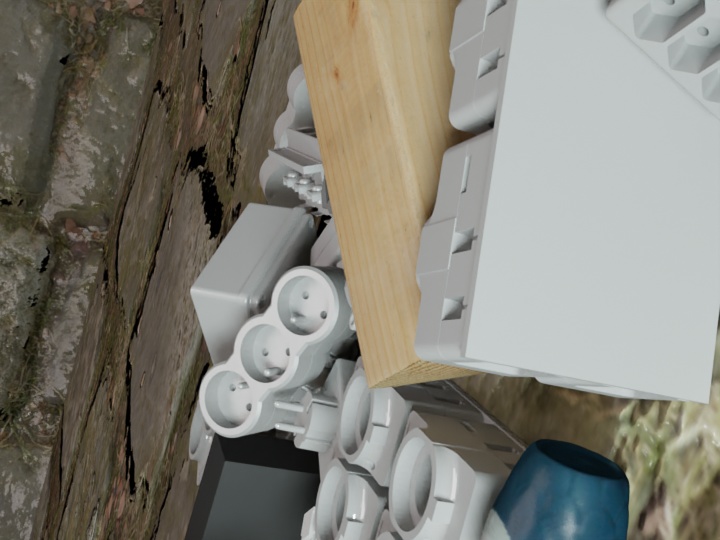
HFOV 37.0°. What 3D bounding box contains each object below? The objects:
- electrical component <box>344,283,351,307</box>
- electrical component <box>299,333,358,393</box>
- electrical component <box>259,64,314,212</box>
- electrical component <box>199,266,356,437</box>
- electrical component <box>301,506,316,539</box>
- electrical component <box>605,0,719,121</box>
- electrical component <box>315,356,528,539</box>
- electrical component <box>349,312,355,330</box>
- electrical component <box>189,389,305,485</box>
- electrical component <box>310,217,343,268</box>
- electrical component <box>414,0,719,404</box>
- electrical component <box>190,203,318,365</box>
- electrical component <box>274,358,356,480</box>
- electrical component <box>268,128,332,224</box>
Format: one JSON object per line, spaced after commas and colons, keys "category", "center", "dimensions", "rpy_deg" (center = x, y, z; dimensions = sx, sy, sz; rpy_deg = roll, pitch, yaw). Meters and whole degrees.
{"category": "electrical component", "center": [0.034, 0.003, 0.607], "dimensions": [0.051, 0.080, 0.080], "rpy_deg": [156, 124, -63]}
{"category": "electrical component", "center": [-0.023, 0.061, 0.795], "dimensions": [0.062, 0.048, 0.048], "rpy_deg": [-49, 33, 39]}
{"category": "electrical component", "center": [-0.046, -0.110, 0.950], "dimensions": [0.073, 0.052, 0.138], "rpy_deg": [-116, 42, -60]}
{"category": "electrical component", "center": [-0.046, 0.055, 0.741], "dimensions": [0.052, 0.074, 0.138], "rpy_deg": [46, 110, 21]}
{"category": "electrical component", "center": [-0.016, 0.184, 0.699], "dimensions": [0.066, 0.048, 0.055], "rpy_deg": [130, 154, -54]}
{"category": "electrical component", "center": [0.144, -0.108, 0.402], "dimensions": [0.076, 0.066, 0.047], "rpy_deg": [-54, 9, -25]}
{"category": "electrical component", "center": [0.032, 0.124, 0.573], "dimensions": [0.186, 0.060, 0.105], "rpy_deg": [-143, 67, -69]}
{"category": "electrical component", "center": [0.024, 0.036, 0.647], "dimensions": [0.035, 0.061, 0.035], "rpy_deg": [-168, 90, -71]}
{"category": "electrical component", "center": [-0.101, 0.124, 0.949], "dimensions": [0.150, 0.062, 0.089], "rpy_deg": [125, 151, -48]}
{"category": "electrical component", "center": [0.000, 0.000, 0.759], "dimensions": [0.083, 0.047, 0.075], "rpy_deg": [127, 149, -51]}
{"category": "electrical component", "center": [0.091, -0.047, 0.440], "dimensions": [0.060, 0.105, 0.186], "rpy_deg": [167, 114, -69]}
{"category": "electrical component", "center": [-0.073, 0.022, 0.828], "dimensions": [0.108, 0.056, 0.108], "rpy_deg": [-62, -28, -42]}
{"category": "electrical component", "center": [-0.020, 0.101, 0.705], "dimensions": [0.083, 0.076, 0.047], "rpy_deg": [-98, 27, -50]}
{"category": "electrical component", "center": [-0.018, -0.077, 0.830], "dimensions": [0.121, 0.079, 0.063], "rpy_deg": [-144, 46, -70]}
